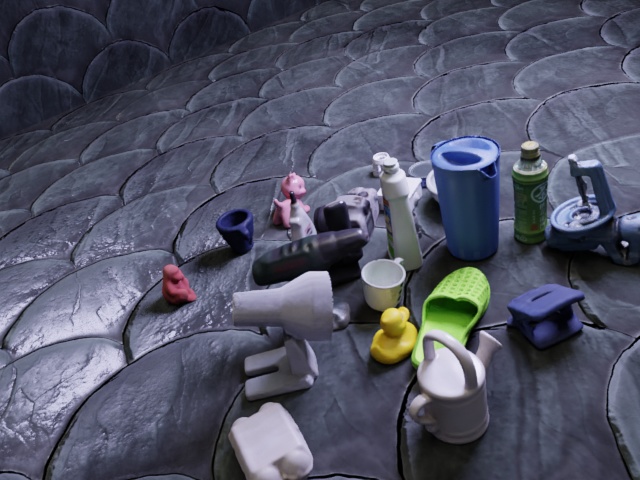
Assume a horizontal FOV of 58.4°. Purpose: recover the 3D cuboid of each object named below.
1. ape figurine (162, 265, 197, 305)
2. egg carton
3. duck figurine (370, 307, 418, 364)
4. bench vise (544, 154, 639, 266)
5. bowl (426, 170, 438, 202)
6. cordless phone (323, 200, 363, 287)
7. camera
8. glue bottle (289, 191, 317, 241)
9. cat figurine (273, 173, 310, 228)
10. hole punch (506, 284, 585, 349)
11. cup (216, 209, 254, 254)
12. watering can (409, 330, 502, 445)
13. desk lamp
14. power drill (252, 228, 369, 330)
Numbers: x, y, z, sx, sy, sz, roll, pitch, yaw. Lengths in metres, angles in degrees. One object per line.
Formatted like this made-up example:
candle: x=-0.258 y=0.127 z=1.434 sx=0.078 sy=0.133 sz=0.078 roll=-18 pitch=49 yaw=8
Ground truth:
ape figurine: x=-0.326 y=0.096 z=1.294 sx=0.076 sy=0.092 sz=0.078 roll=-8 pitch=36 yaw=11
egg carton: x=-0.078 y=0.330 z=0.905 sx=0.107 sy=0.069 sz=0.150 roll=-26 pitch=37 yaw=-15
duck figurine: x=0.130 y=0.166 z=1.036 sx=0.077 sy=0.086 sz=0.105 roll=22 pitch=50 yaw=40
bench vise: x=0.537 y=-0.066 z=1.084 sx=0.207 sy=0.220 sz=0.121 roll=-2 pitch=38 yaw=18
bowl: x=0.338 y=-0.120 z=1.356 sx=0.167 sy=0.075 sz=0.167 roll=-10 pitch=36 yaw=8
cordless phone: x=0.011 y=0.004 z=1.213 sx=0.148 sy=0.185 sz=0.094 roll=-23 pitch=36 yaw=-10
camera: x=0.060 y=-0.067 z=1.364 sx=0.136 sy=0.101 sz=0.143 roll=1 pitch=39 yaw=22
glue bottle: x=-0.045 y=-0.037 z=1.300 sx=0.037 sy=0.173 sz=0.078 roll=1 pitch=39 yaw=22
cat figurine: x=-0.078 y=-0.113 z=1.463 sx=0.067 sy=0.118 sz=0.128 roll=11 pitch=43 yaw=32
hole punch: x=0.390 y=0.119 z=0.999 sx=0.109 sy=0.091 sz=0.100 roll=-23 pitch=36 yaw=-11
cup: x=-0.190 y=-0.010 z=1.385 sx=0.092 sy=0.095 sz=0.117 roll=-29 pitch=38 yaw=-19
watering can: x=0.202 y=0.204 z=0.864 sx=0.100 sy=0.194 sz=0.173 roll=12 pitch=44 yaw=33
desk lamp: x=-0.060 y=0.162 z=1.001 sx=0.203 sy=0.214 sz=0.117 roll=-15 pitch=36 yaw=1
power drill: x=-0.005 y=0.077 z=1.100 sx=0.229 sy=0.209 sz=0.075 roll=-10 pitch=36 yaw=8
